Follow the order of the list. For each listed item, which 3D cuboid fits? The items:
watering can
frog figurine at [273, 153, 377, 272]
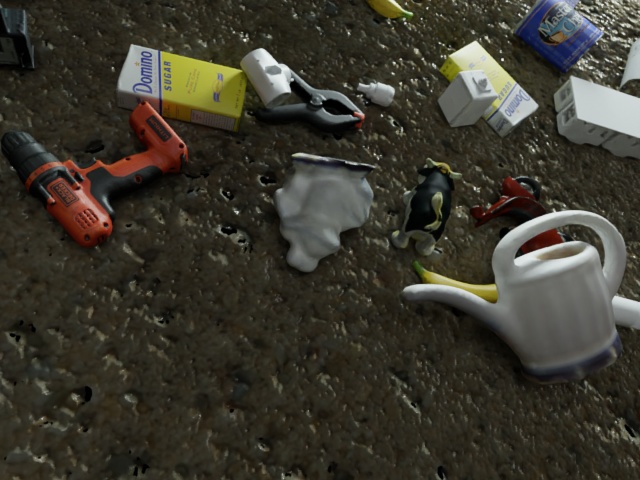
[{"bbox_3d":[0.284,0.092,0.699,0.349,0.104,0.223,-20,96,-15],"label":"watering can"},{"bbox_3d":[0.002,-0.036,0.721,0.137,0.123,0.158,7,99,-23],"label":"frog figurine"}]
